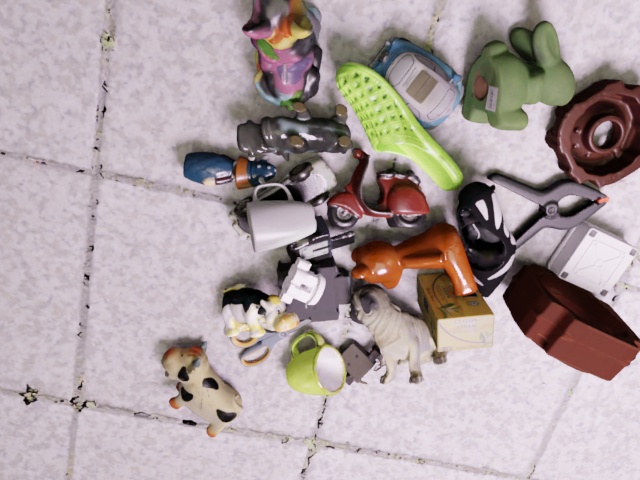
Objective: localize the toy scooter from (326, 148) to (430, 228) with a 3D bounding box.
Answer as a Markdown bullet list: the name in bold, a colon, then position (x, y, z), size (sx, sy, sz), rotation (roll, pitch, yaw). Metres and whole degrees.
- **toy scooter**: position (0.102, -0.087, 0.920), size (0.184, 0.075, 0.135), rotation (2, 90, -11)

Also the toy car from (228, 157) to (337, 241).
- **toy car**: position (-0.065, -0.068, 0.933), size (0.202, 0.056, 0.073), rotation (-31, 116, 11)

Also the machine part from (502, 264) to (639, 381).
- **machine part**: position (0.439, 0.142, 0.951), size (0.201, 0.201, 0.087), rotation (24, 112, -11)

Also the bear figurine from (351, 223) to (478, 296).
- **bear figurine**: position (0.159, 0.048, 0.949), size (0.196, 0.120, 0.131), rotation (-22, 108, 8)

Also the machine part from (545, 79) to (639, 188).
- **machine part**: position (0.476, -0.179, 0.905), size (0.179, 0.056, 0.179), rotation (-1, 112, -3)

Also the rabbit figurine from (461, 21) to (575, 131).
- **rabbit figurine**: position (0.326, -0.258, 0.857), size (0.170, 0.121, 0.159), rotation (-8, 105, -18)

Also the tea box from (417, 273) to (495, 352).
- **tea box**: position (0.236, 0.122, 0.955), size (0.098, 0.170, 0.068), rotation (-6, 111, -1)

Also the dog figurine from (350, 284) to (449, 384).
- **dog figurine**: position (0.151, 0.151, 1.004), size (0.121, 0.172, 0.190), rotation (-19, 95, 37)

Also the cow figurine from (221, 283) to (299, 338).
- **cow figurine**: position (-0.109, 0.123, 0.968), size (0.167, 0.068, 0.098), rotation (-9, 92, 38)

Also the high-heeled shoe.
- **high-heeled shoe**: position (0.274, 0.015, 0.916), size (0.086, 0.145, 0.248), rotation (8, 117, 33)

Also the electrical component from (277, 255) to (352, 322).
- **electrical component**: position (-0.009, 0.090, 0.996), size (0.134, 0.058, 0.114), rotation (-6, 114, 1)

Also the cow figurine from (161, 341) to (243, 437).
- **cow figurine**: position (-0.230, 0.283, 1.051), size (0.127, 0.085, 0.194), rotation (-39, 105, 19)

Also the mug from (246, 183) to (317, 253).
- **mug**: position (-0.064, -0.039, 0.880), size (0.107, 0.081, 0.109), rotation (-7, 82, -12)

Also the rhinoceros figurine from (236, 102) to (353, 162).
- **rhinoceros figurine**: position (-0.039, -0.172, 0.871), size (0.190, 0.112, 0.073), rotation (-5, 87, -14)

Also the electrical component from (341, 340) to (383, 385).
- **electrical component**: position (0.078, 0.245, 1.069), size (0.078, 0.045, 0.102), rotation (39, 105, 14)

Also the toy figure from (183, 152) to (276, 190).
- **toy figure**: position (-0.150, -0.118, 0.908), size (0.155, 0.058, 0.064), rotation (7, 88, -1)

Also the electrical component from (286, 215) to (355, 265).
- **electrical component**: position (-0.002, -0.003, 0.946), size (0.119, 0.048, 0.074), rotation (-20, 145, -7)

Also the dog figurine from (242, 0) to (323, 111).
- **dog figurine**: position (-0.053, -0.273, 0.766), size (0.109, 0.219, 0.191), rotation (2, 111, 1)

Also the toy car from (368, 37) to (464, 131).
- **toy car**: position (0.157, -0.244, 0.845), size (0.161, 0.103, 0.109), rotation (36, 105, -16)
